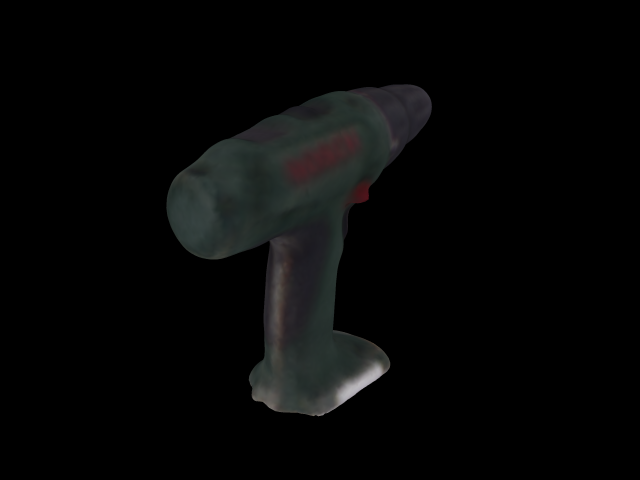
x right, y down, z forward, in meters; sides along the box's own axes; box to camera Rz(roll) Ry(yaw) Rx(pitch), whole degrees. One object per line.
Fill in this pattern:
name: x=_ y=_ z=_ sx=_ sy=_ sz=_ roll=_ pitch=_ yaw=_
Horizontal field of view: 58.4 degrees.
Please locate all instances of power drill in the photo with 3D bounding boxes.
power drill: x=0.004 y=0.001 z=0.400 sx=0.075 sy=0.208 sz=0.230 roll=14 pitch=22 yaw=38
